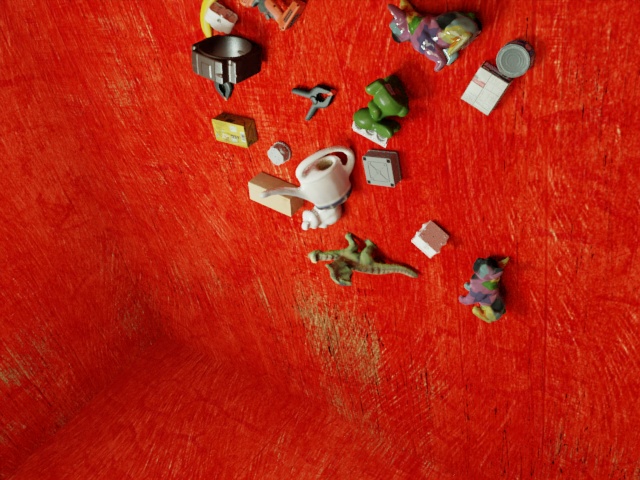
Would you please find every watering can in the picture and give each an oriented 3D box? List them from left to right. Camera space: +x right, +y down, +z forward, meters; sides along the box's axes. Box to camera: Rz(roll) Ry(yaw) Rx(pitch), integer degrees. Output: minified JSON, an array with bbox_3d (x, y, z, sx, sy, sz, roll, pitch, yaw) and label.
[{"bbox_3d":[-0.021,-0.188,1.775,0.220,0.348,0.106,59,179,-42],"label":"watering can"}]

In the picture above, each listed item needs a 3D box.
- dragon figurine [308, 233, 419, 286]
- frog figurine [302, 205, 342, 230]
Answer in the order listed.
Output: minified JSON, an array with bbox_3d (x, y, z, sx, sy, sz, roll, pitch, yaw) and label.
[{"bbox_3d":[0.136,0.105,1.916,0.413,0.247,0.119,23,132,29],"label":"dragon figurine"},{"bbox_3d":[0.006,-0.096,1.914,0.123,0.162,0.134,30,140,16],"label":"frog figurine"}]
